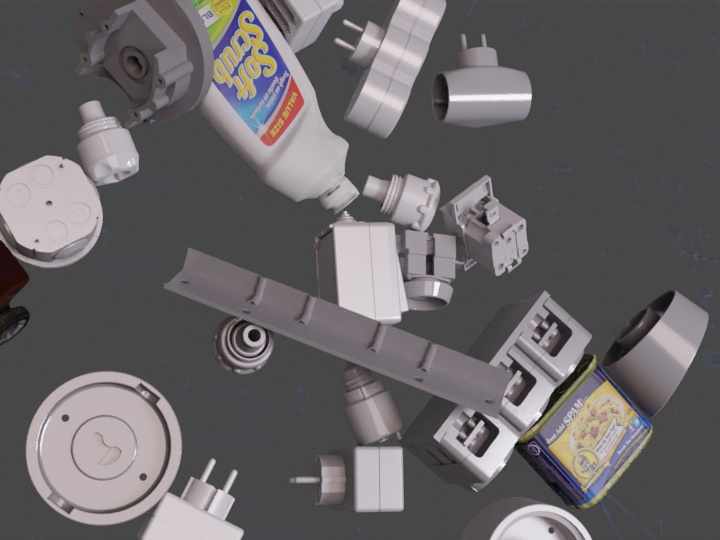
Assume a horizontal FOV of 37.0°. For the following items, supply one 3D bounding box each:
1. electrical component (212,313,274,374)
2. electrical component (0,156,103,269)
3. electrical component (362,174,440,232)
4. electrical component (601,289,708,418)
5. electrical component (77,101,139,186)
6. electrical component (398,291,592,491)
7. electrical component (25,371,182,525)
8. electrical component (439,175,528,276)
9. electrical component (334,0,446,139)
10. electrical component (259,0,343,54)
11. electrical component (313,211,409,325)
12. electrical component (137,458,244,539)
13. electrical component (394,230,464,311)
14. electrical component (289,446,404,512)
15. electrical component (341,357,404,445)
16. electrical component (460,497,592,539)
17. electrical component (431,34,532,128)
[{"bbox_3d":[-0.087,0.054,0.829,0.048,0.062,0.048,3,79,-15],"label":"electrical component"},{"bbox_3d":[-0.235,-0.044,0.813,0.080,0.051,0.080,3,78,-16],"label":"electrical component"},{"bbox_3d":[0.033,-0.060,0.897,0.062,0.048,0.048,20,74,-4],"label":"electrical component"},{"bbox_3d":[0.253,0.068,0.908,0.064,0.099,0.099,42,71,2],"label":"electrical component"},{"bbox_3d":[-0.200,-0.100,0.838,0.043,0.043,0.062,-20,84,-19],"label":"electrical component"},{"bbox_3d":[0.111,0.098,0.862,0.062,0.089,0.150,42,71,-5],"label":"electrical component"},{"bbox_3d":[-0.188,0.130,0.786,0.108,0.060,0.108,3,79,-15],"label":"electrical component"},{"bbox_3d":[0.104,-0.032,0.892,0.042,0.081,0.064,-36,50,-18],"label":"electrical component"},{"bbox_3d":[0.015,-0.186,0.912,0.074,0.052,0.138,25,73,-10],"label":"electrical component"},{"bbox_3d":[-0.040,-0.224,0.888,0.076,0.083,0.047,-34,90,-20],"label":"electrical component"},{"bbox_3d":[0.000,0.000,0.864,0.061,0.062,0.096,-1,81,-16],"label":"electrical component"},{"bbox_3d":[-0.119,0.180,0.803,0.066,0.047,0.076,29,73,-9],"label":"electrical component"},{"bbox_3d":[0.053,0.002,0.890,0.066,0.048,0.055,6,70,-15],"label":"electrical component"},{"bbox_3d":[-0.015,0.159,0.818,0.076,0.083,0.047,3,78,-16],"label":"electrical component"},{"bbox_3d":[0.005,0.103,0.858,0.040,0.040,0.078,-21,85,-19],"label":"electrical component"},{"bbox_3d":[0.138,0.236,0.858,0.108,0.060,0.108,3,79,-16],"label":"electrical component"},{"bbox_3d":[0.103,-0.168,0.938,0.077,0.044,0.079,-4,80,-17],"label":"electrical component"}]
